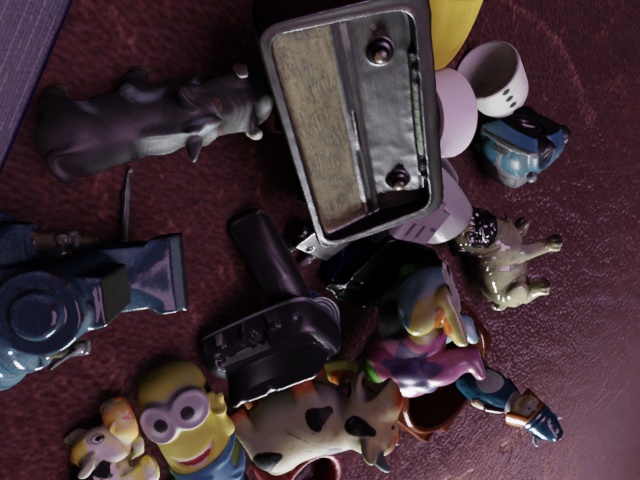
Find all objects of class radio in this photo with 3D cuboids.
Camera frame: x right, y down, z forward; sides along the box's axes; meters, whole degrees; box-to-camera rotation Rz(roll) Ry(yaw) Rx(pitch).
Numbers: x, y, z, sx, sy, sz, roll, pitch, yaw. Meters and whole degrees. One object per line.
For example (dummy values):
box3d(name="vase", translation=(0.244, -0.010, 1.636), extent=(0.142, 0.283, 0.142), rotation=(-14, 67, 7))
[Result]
box3d(name="radio", translation=(0.033, -0.107, 0.472), extent=(0.131, 0.073, 0.229), rotation=(-16, 135, 1))

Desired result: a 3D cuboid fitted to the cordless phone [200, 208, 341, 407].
box3d(name="cordless phone", translation=(-0.075, 0.070, 0.580), extent=(0.184, 0.147, 0.089), rotation=(64, 19, -4))

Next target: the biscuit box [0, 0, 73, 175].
box3d(name="biscuit box", translation=(-0.238, -0.124, 0.379), extent=(0.062, 0.059, 0.202), rotation=(23, 90, -44))

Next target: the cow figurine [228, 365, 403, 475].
box3d(name="cow figurine", translation=(0.004, 0.206, 0.603), extent=(0.127, 0.195, 0.085), rotation=(61, 19, 0))

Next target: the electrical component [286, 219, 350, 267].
box3d(name="electrical component", translation=(-0.001, -0.002, 0.617), extent=(0.094, 0.021, 0.063), rotation=(-35, 141, 27))

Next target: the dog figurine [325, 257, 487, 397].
box3d(name="dog figurine", translation=(0.080, 0.135, 0.658), extent=(0.219, 0.108, 0.191), rotation=(-24, 114, 15))

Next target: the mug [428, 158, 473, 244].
box3d(name="mug", translation=(0.149, -0.068, 0.715), extent=(0.107, 0.081, 0.109), rotation=(47, 64, -33))

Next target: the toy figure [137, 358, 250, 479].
box3d(name="toy figure", translation=(-0.133, 0.208, 0.566), extent=(0.082, 0.089, 0.179), rotation=(-37, 122, -28))

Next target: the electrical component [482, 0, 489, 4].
box3d(name="electrical component", translation=(0.155, -0.324, 0.640), extent=(0.075, 0.048, 0.119), rotation=(-43, 128, -20))

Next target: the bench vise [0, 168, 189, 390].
box3d(name="bench vise", translation=(-0.227, 0.033, 0.397), extent=(0.241, 0.224, 0.128), rotation=(-5, 107, -7))

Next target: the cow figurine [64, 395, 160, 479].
box3d(name="cow figurine", translation=(-0.214, 0.236, 0.534), extent=(0.098, 0.068, 0.167), rotation=(-18, 116, -28))

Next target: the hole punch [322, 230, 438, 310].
box3d(name="hole punch", translation=(0.067, 0.021, 0.685), extent=(0.142, 0.092, 0.115), rotation=(17, 120, -45))

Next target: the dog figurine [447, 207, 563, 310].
box3d(name="dog figurine", translation=(0.256, 0.033, 0.841), extent=(0.190, 0.121, 0.172), rotation=(5, 100, -27))

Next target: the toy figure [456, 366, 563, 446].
box3d(name="toy figure", translation=(0.263, 0.226, 0.752), extent=(0.057, 0.155, 0.064), rotation=(32, 86, -45))

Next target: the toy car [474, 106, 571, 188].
box3d(name="toy car", translation=(0.296, -0.133, 0.806), extent=(0.161, 0.109, 0.102), rotation=(-25, 145, -44))

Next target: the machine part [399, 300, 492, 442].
box3d(name="machine part", translation=(0.164, 0.189, 0.817), extent=(0.201, 0.087, 0.201), rotation=(-53, 133, -12))

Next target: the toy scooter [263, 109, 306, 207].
box3d(name="toy scooter", translation=(0.001, -0.103, 0.578), extent=(0.135, 0.075, 0.183), rotation=(-20, 116, -33))

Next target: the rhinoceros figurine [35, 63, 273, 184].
box3d(name="rhinoceros figurine", translation=(-0.133, -0.103, 0.442), extent=(0.190, 0.112, 0.073), rotation=(-20, 117, -24))
